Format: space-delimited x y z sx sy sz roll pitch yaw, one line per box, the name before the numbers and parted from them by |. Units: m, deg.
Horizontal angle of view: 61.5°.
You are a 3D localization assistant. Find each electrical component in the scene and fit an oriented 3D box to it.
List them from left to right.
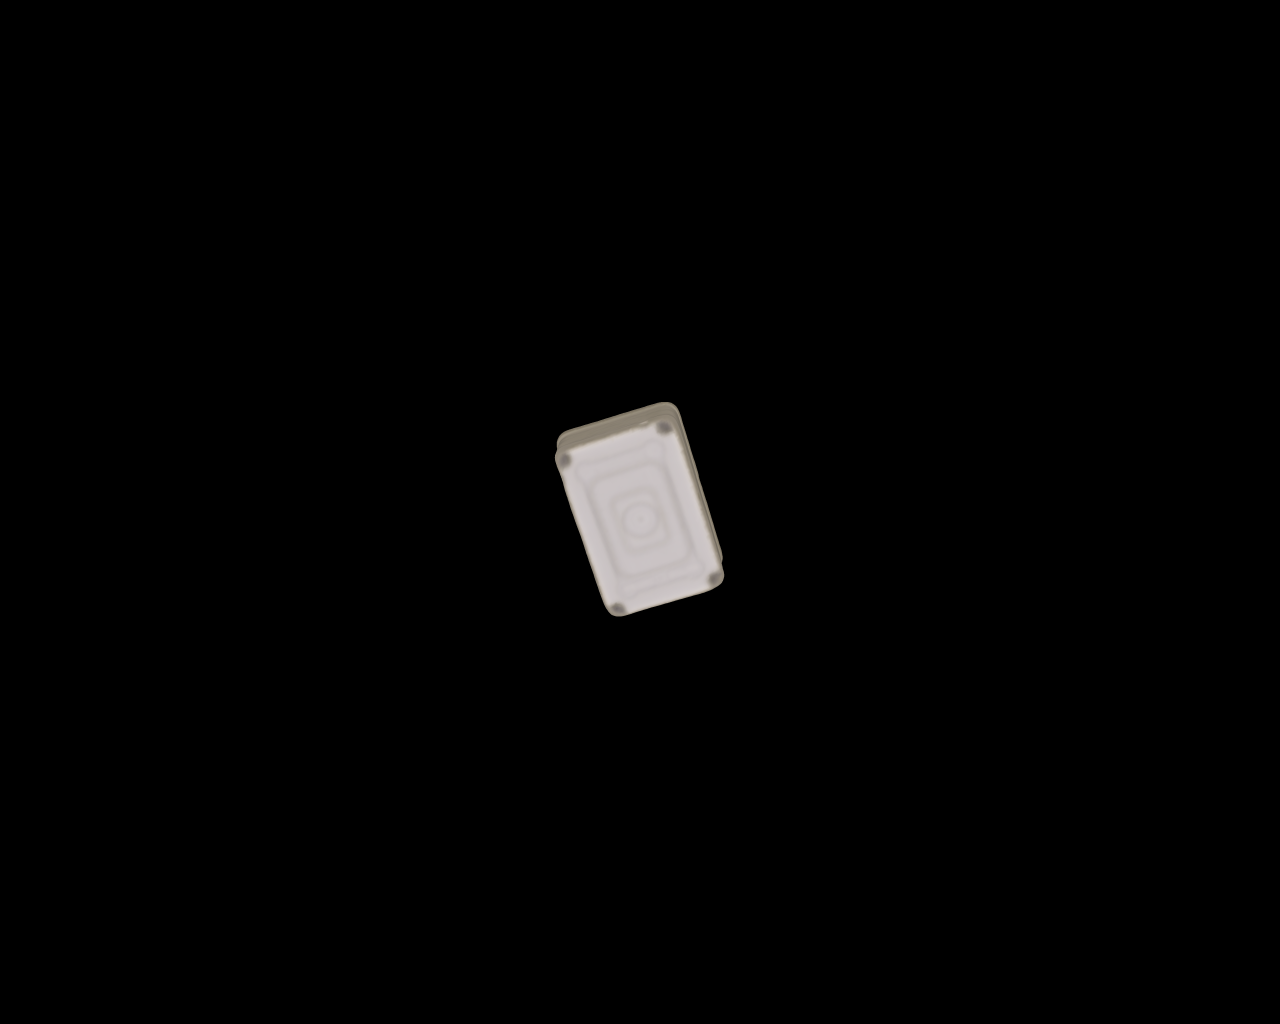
electrical component | 0.001 -0.003 0.650 0.078 0.113 0.057 -17 16 5
